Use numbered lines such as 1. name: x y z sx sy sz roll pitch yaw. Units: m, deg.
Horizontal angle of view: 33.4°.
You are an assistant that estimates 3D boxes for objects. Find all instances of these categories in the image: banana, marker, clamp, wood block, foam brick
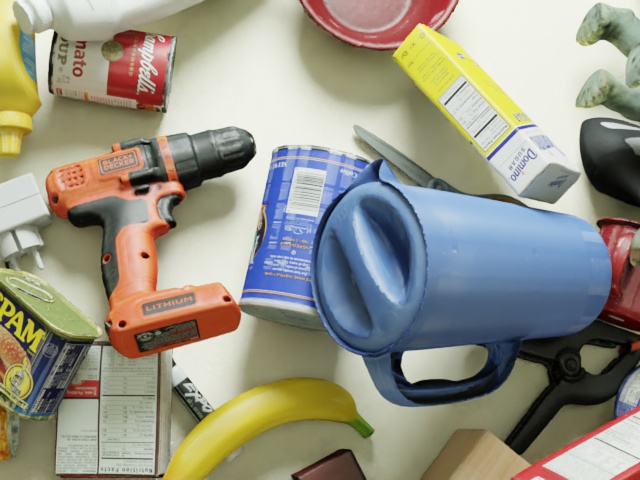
1. banana: -0.046 0.157 0.898 0.197 0.037 0.069 -13 73 -24
2. marker: -0.109 0.137 0.916 0.020 0.020 0.121 -38 88 -13
3. clamp: 0.217 0.126 0.958 0.171 0.039 0.120 -6 83 -10
4. wood block: 0.100 0.266 0.891 0.090 0.091 0.206 40 77 -1
5. foam brick: 0.018 0.223 0.905 0.051 0.053 0.078 -27 84 -12

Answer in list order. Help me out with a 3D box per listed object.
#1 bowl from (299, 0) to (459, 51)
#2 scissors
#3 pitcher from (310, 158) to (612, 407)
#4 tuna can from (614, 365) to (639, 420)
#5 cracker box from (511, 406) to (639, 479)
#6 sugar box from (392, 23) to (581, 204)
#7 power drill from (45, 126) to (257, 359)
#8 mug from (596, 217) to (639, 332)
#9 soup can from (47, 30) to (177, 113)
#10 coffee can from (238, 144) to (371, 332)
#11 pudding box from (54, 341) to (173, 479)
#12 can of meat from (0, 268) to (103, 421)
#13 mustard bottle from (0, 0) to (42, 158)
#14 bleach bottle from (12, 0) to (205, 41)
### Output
1. bowl: 0.048 -0.243 0.985 0.162 0.055 0.162 1 80 -9
2. scissors: 0.108 -0.026 0.979 0.201 0.016 0.096 22 78 -5
3. pitcher: 0.122 0.036 0.861 0.242 0.145 0.149 4 123 -38
4. tuna can: 0.305 0.152 0.955 0.086 0.034 0.086 -5 100 -27
5. cracker box: 0.249 0.231 0.868 0.213 0.072 0.164 -19 115 -32
6. sugar box: 0.146 -0.109 0.930 0.048 0.093 0.176 -50 66 19
7. power drill: -0.124 -0.005 0.889 0.184 0.057 0.188 -16 59 -6
8. mug: 0.277 0.031 0.949 0.093 0.117 0.081 18 82 26
9. soup can: -0.179 -0.152 0.928 0.102 0.068 0.068 8 79 -7
10. coffee can: -0.006 0.001 0.912 0.102 0.103 0.140 13 79 -7
11. pudding box: -0.170 0.140 0.885 0.090 0.039 0.113 -1 82 8
12. can of meat: -0.237 0.085 0.861 0.102 0.057 0.084 34 100 28
13. mustard bottle: -0.266 -0.164 0.902 0.058 0.096 0.191 -3 81 -9
14. bleach bottle: -0.150 -0.239 0.911 0.250 0.068 0.102 -31 86 -30
